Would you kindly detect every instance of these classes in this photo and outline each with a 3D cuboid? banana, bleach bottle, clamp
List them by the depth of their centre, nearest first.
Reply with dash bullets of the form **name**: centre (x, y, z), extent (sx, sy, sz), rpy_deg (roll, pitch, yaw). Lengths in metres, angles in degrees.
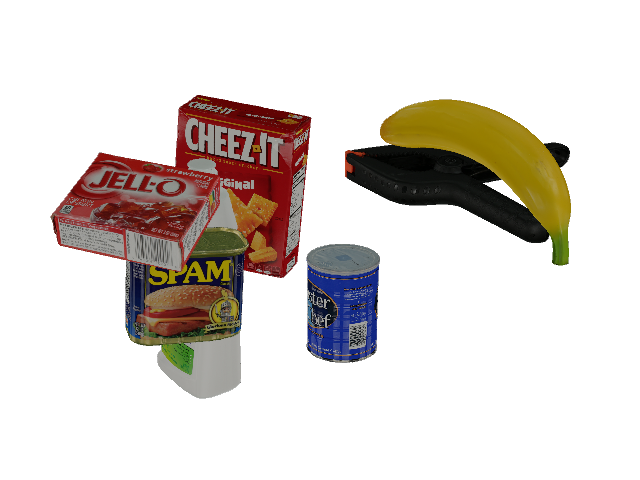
- **banana**: centre (0.112, -0.061, 0.759), extent (0.037, 0.070, 0.198), rpy_deg (7, 26, -43)
- **clamp**: centre (0.128, -0.062, 0.993), extent (0.210, 0.036, 0.164), rpy_deg (12, 33, 21)
- **bleach bottle**: centre (-0.126, 0.034, 1.101), extent (0.067, 0.251, 0.103), rpy_deg (-17, 33, -34)

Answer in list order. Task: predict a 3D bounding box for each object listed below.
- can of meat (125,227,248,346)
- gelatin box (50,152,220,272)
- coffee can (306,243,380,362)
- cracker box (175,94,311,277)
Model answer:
- **can of meat**: centre (-0.114, 0.038, 0.897), extent (0.102, 0.084, 0.057), rpy_deg (-3, 20, -18)
- **gelatin box**: centre (-0.119, -0.021, 0.697), extent (0.089, 0.030, 0.073), rpy_deg (12, 40, 11)
- **coffee can**: centre (0.031, 0.088, 1.513), extent (0.103, 0.140, 0.103), rpy_deg (0, 21, 0)
- **cracker box**: centre (-0.108, -0.069, 1.411), extent (0.164, 0.214, 0.072), rpy_deg (13, 26, 13)
